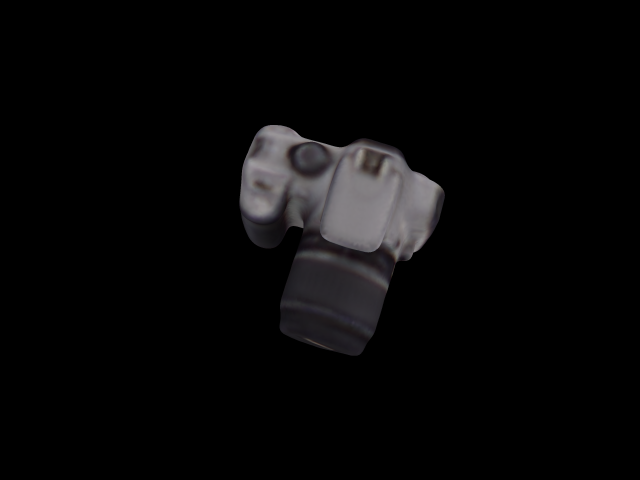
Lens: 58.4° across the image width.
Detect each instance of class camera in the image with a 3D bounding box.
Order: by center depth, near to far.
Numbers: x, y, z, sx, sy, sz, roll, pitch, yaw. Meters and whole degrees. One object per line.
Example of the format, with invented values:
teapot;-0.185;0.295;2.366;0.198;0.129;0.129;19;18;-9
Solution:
camera;0.004;0.001;0.400;0.143;0.101;0.137;17;75;5
